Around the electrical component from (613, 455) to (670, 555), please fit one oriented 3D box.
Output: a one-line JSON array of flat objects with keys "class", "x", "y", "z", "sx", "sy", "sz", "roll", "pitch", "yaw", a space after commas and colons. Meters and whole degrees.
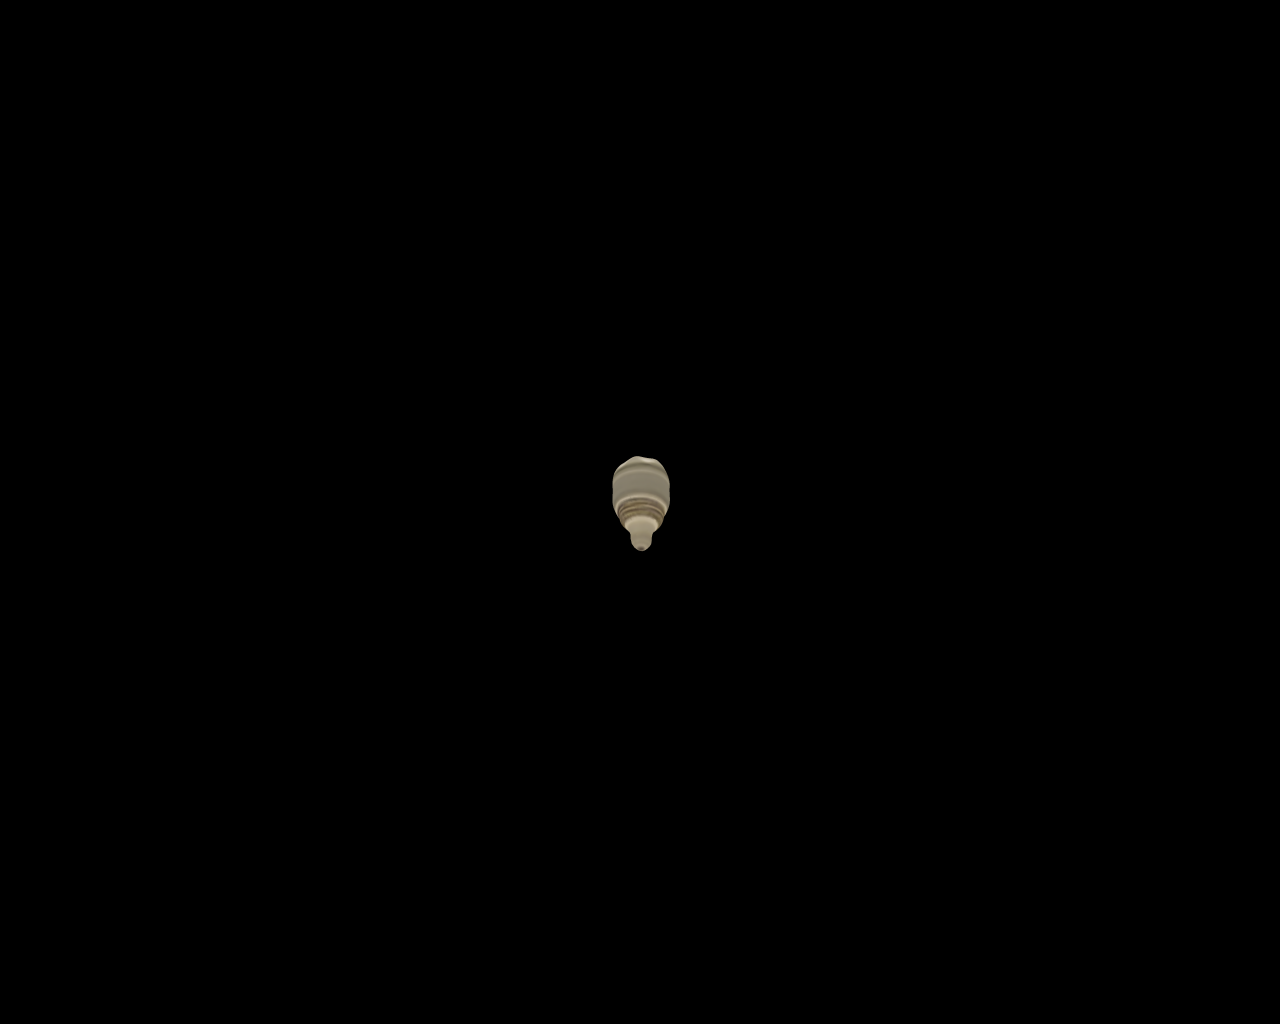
[{"class": "electrical component", "x": 0.001, "y": -0.003, "z": 0.650, "sx": 0.035, "sy": 0.061, "sz": 0.035, "roll": 0, "pitch": -36, "yaw": 0}]
